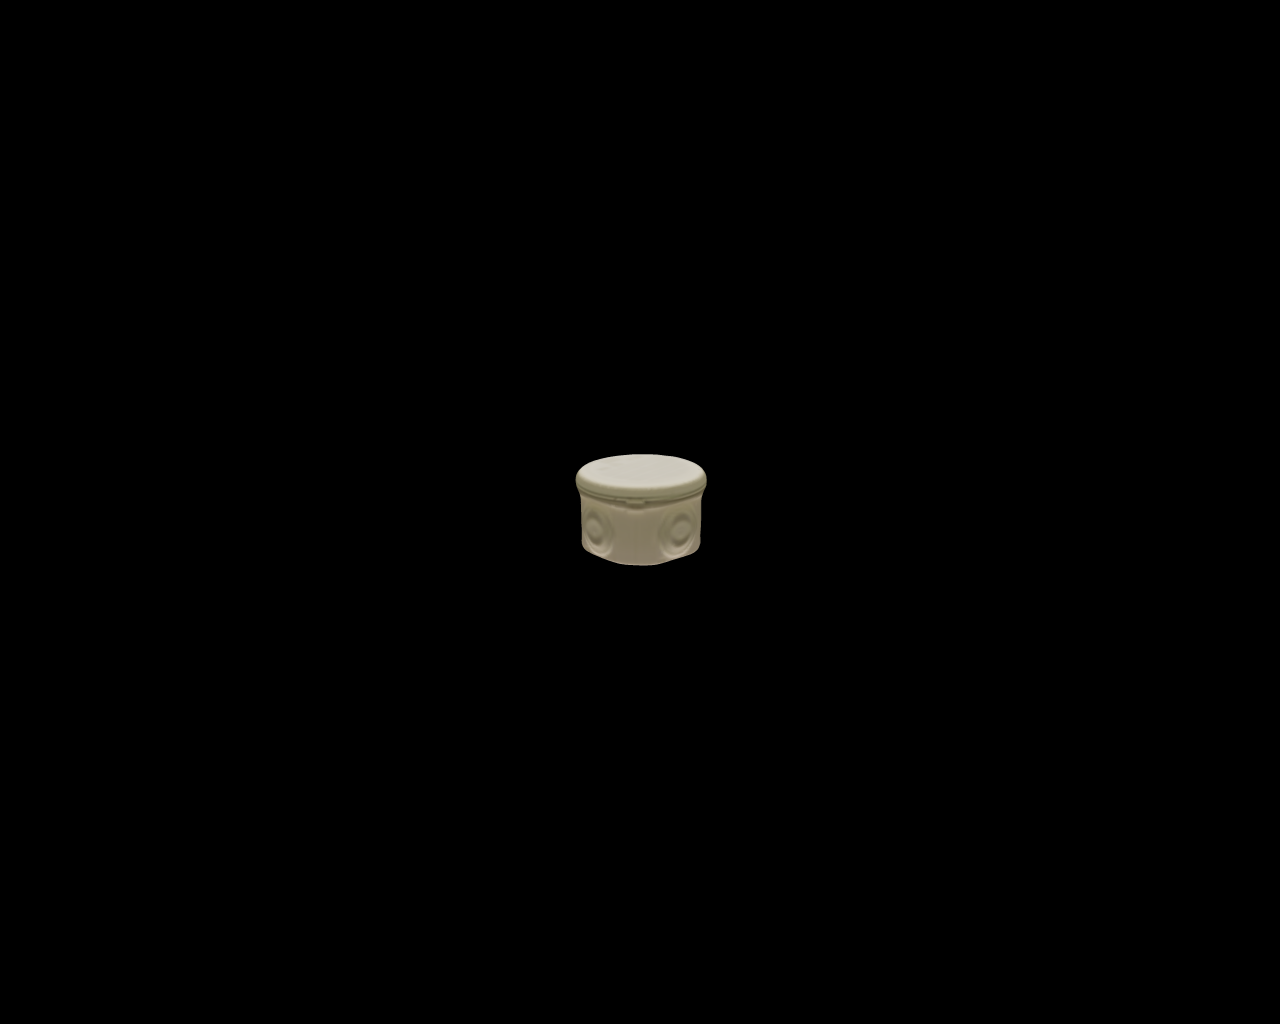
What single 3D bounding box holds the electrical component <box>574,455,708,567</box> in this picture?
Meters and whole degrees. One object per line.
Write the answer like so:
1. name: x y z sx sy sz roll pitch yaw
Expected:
1. electrical component: 0.001 -0.003 0.650 0.080 0.051 0.080 0 18 0
